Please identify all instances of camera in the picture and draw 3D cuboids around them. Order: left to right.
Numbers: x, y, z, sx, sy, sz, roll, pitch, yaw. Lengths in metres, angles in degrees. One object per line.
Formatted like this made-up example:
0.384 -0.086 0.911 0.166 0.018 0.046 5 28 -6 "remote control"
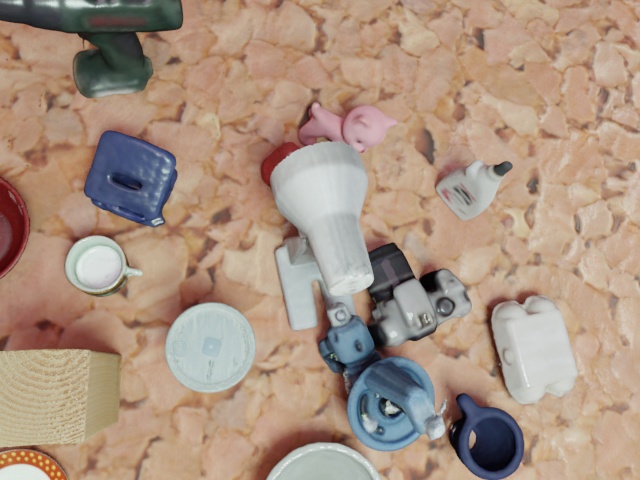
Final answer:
0.124 0.067 0.806 0.143 0.100 0.137 -23 83 -15 "camera"

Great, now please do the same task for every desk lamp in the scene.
0.007 0.003 0.738 0.118 0.213 0.203 -11 80 -13 "desk lamp"

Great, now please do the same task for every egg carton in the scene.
0.310 0.159 0.839 0.107 0.069 0.150 -11 80 -13 "egg carton"

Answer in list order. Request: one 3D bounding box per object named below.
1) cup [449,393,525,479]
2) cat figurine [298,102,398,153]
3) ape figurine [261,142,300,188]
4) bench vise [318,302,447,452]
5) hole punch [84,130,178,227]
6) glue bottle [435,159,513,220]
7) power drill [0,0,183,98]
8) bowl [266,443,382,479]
0.209 0.262 0.784 0.092 0.095 0.118 -30 85 -15 "cup"
0.041 -0.166 0.831 0.128 0.117 0.067 21 75 -6 "cat figurine"
-0.044 -0.106 0.814 0.076 0.092 0.078 10 76 -9 "ape figurine"
0.067 0.179 0.709 0.207 0.219 0.121 42 74 0 "bench vise"
-0.251 -0.079 0.768 0.109 0.091 0.101 20 75 -6 "hole punch"
0.227 -0.081 0.821 0.078 0.173 0.037 46 74 1 "glue bottle"
-0.291 -0.265 0.739 0.230 0.208 0.075 -13 81 -13 "power drill"
-0.001 0.342 0.736 0.167 0.074 0.167 2 78 -11 "bowl"
